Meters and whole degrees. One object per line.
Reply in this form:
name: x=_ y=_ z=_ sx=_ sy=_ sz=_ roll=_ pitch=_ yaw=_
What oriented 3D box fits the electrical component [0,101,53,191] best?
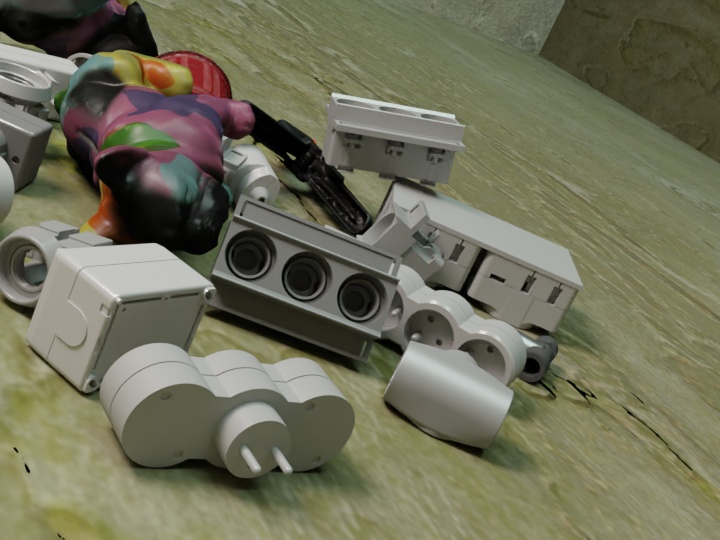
electrical component: x=-0.269 y=-0.089 z=0.766 sx=0.066 sy=0.047 sz=0.076 roll=24 pitch=19 yaw=-3

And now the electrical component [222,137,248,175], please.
electrical component: x=-0.142 y=-0.096 z=0.917 sx=0.081 sy=0.063 sz=0.042 roll=24 pitch=20 yaw=0

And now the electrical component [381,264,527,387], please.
electrical component: x=0.064 y=0.041 z=0.824 sx=0.138 sy=0.052 sz=0.074 roll=30 pitch=20 yaw=15

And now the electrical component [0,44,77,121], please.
electrical component: x=-0.279 y=-0.154 z=0.924 sx=0.083 sy=0.047 sz=0.076 roll=7 pitch=26 yaw=-43

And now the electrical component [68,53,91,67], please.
electrical component: x=-0.247 y=-0.173 z=1.006 sx=0.055 sy=0.055 sz=0.047 roll=31 pitch=16 yaw=17

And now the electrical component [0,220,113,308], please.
electrical component: x=-0.185 y=-0.004 z=0.643 sx=0.066 sy=0.048 sz=0.055 roll=18 pitch=14 yaw=17

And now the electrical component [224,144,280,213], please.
electrical component: x=-0.096 y=-0.077 z=0.955 sx=0.043 sy=0.043 sz=0.081 roll=16 pitch=21 yaw=-26

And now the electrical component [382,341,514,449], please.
electrical component: x=0.062 y=0.079 z=0.734 sx=0.077 sy=0.044 sz=0.079 roll=26 pitch=19 yaw=3

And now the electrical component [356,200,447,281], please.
electrical component: x=0.035 y=-0.017 z=0.920 sx=0.064 sy=0.081 sz=0.042 roll=44 pitch=14 yaw=-17

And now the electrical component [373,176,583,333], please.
electrical component: x=0.104 y=-0.014 z=1.008 sx=0.186 sy=0.060 sz=0.105 roll=23 pitch=19 yaw=-5

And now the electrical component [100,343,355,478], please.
electrical component: x=-0.060 y=0.083 z=0.561 sx=0.138 sy=0.052 sz=0.073 roll=10 pitch=24 yaw=-37

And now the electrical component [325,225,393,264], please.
electrical component: x=0.000 y=0.000 z=0.868 sx=0.081 sy=0.043 sz=0.043 roll=25 pitch=19 yaw=1

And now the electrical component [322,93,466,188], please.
electrical component: x=0.029 y=-0.121 z=1.012 sx=0.121 sy=0.063 sz=0.078 roll=8 pitch=20 yaw=-12

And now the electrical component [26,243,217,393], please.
electrical component: x=-0.134 y=0.022 z=0.615 sx=0.061 sy=0.061 sz=0.096 roll=34 pitch=21 yaw=26

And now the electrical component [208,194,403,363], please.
electrical component: x=-0.042 y=0.008 z=0.754 sx=0.121 sy=0.078 sz=0.063 roll=21 pitch=-10 yaw=-10

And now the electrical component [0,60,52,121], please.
electrical component: x=-0.277 y=-0.128 z=0.845 sx=0.058 sy=0.057 sz=0.078 roll=3 pitch=29 yaw=-48

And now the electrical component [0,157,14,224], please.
electrical component: x=-0.253 y=-0.051 z=0.677 sx=0.055 sy=0.055 sz=0.047 roll=34 pitch=18 yaw=25
